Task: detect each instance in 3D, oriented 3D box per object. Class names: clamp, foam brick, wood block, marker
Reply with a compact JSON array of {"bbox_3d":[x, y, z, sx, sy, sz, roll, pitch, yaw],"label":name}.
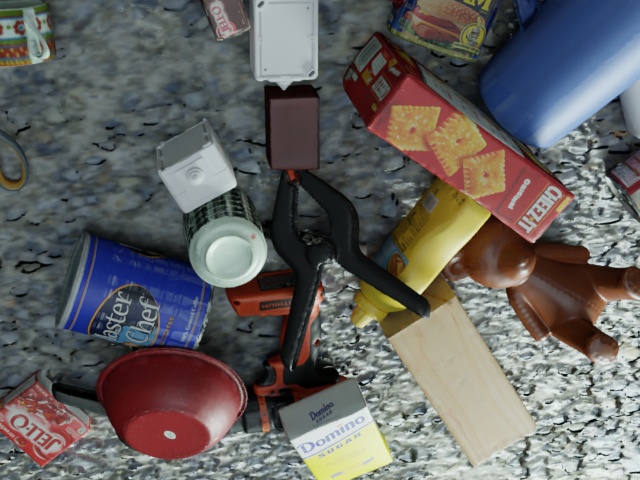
[{"bbox_3d":[0.016,0.016,1.106,0.165,0.036,0.210,-15,83,10],"label":"clamp"},{"bbox_3d":[-0.029,-0.115,1.090,0.051,0.053,0.078,-4,113,-8],"label":"foam brick"},{"bbox_3d":[0.152,0.143,1.213,0.090,0.091,0.206,-32,114,3],"label":"wood block"},{"bbox_3d":[-0.200,0.176,1.194,0.120,0.039,0.171,-41,121,7],"label":"clamp"},{"bbox_3d":[-0.008,0.001,1.162,0.121,0.020,0.020,14,110,-15],"label":"marker"}]

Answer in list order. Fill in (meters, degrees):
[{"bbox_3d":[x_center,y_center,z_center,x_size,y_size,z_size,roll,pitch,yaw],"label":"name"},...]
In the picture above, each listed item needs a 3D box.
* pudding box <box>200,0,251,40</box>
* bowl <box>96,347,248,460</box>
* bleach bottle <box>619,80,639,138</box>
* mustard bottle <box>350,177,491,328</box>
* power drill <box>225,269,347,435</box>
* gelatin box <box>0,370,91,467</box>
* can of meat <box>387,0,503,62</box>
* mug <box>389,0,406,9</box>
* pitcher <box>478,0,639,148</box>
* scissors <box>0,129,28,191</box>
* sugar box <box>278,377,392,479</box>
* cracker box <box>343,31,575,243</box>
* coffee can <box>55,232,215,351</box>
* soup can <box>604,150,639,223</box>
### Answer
[{"bbox_3d":[-0.103,-0.251,0.997,0.039,0.090,0.113,-19,114,-3],"label":"pudding box"},{"bbox_3d":[-0.157,0.183,1.121,0.162,0.055,0.162,0,136,0],"label":"bowl"},{"bbox_3d":[0.344,-0.235,1.100,0.102,0.068,0.251,-19,113,-2],"label":"bleach bottle"},{"bbox_3d":[0.098,0.019,1.145,0.058,0.096,0.192,34,104,-23],"label":"mustard bottle"},{"bbox_3d":[-0.058,0.130,1.189,0.184,0.057,0.188,-10,117,-10],"label":"power drill"},{"bbox_3d":[-0.311,0.200,1.188,0.073,0.030,0.089,-37,114,7],"label":"gelatin box"},{"bbox_3d":[0.126,-0.233,1.064,0.102,0.057,0.084,16,112,-16],"label":"can of meat"},{"bbox_3d":[0.054,-0.288,1.017,0.081,0.093,0.117,16,79,-11],"label":"mug"},{"bbox_3d":[0.260,-0.207,1.027,0.144,0.149,0.243,5,143,-41],"label":"pitcher"},{"bbox_3d":[-0.353,-0.120,1.027,0.096,0.016,0.201,-19,129,7],"label":"scissors"},{"bbox_3d":[0.021,0.222,1.203,0.093,0.048,0.176,-24,149,1],"label":"sugar box"},{"bbox_3d":[0.131,-0.103,1.062,0.213,0.164,0.072,33,106,-21],"label":"cracker box"},{"bbox_3d":[-0.192,0.059,1.108,0.140,0.103,0.103,17,109,-17],"label":"coffee can"},{"bbox_3d":[0.374,-0.075,1.170,0.102,0.068,0.068,-38,114,6],"label":"soup can"}]
